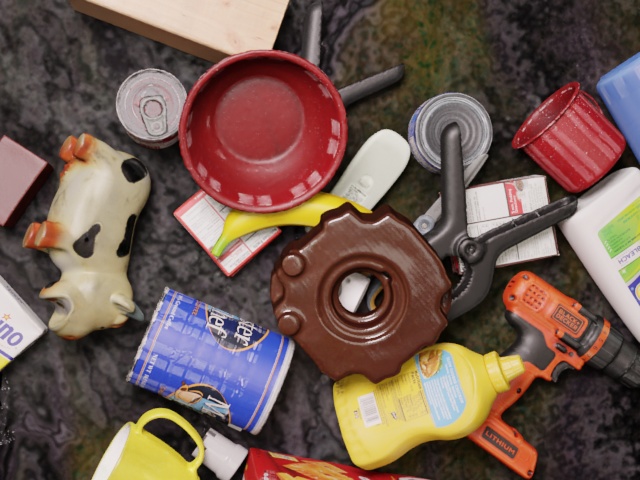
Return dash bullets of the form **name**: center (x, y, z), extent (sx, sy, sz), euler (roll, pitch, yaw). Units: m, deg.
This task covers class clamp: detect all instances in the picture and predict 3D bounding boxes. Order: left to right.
- **clamp**: center (-0.008, -0.158, 1.106), extent (0.120, 0.039, 0.171), euler (44, 86, -2)
- **clamp**: center (0.158, 0.006, 1.084), extent (0.164, 0.036, 0.210), euler (22, 96, -13)

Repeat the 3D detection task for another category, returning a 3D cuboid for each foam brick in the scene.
- **foam brick**: center (-0.312, -0.058, 1.067), extent (0.053, 0.051, 0.078), euler (35, 86, -4)

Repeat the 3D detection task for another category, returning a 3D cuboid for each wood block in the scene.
- **wood block**: center (-0.139, -0.243, 1.067), extent (0.206, 0.091, 0.090), euler (20, 87, -5)

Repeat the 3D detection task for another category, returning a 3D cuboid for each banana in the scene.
- **banana**: center (-0.011, -0.017, 1.074), extent (0.197, 0.037, 0.069), euler (1, 100, -2)

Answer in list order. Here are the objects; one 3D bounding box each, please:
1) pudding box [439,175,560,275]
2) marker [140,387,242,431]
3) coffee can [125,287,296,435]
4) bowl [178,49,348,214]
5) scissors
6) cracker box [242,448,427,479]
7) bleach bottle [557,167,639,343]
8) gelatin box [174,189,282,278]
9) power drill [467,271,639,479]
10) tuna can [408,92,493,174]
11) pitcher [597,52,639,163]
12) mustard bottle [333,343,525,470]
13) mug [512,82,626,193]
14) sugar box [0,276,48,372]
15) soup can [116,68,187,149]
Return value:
- **pudding box**: center (0.188, -0.017, 1.126), extent (0.113, 0.039, 0.090), euler (-10, 93, -3)
- **marker**: center (-0.133, 0.165, 1.099), extent (0.121, 0.020, 0.020), euler (25, 87, -5)
- **coffee can**: center (-0.108, 0.120, 1.060), extent (0.140, 0.103, 0.103), euler (23, 87, -5)
- **bowl**: center (-0.056, -0.110, 1.034), extent (0.162, 0.055, 0.162), euler (-3, 112, -7)
- **scissors**: center (0.087, -0.018, 1.105), extent (0.096, 0.016, 0.202), euler (25, 100, 3)
- **cracker box**: center (0.032, 0.267, 1.043), extent (0.213, 0.164, 0.072), euler (10, 90, -6)
- **bleach bottle**: center (0.360, 0.052, 1.133), extent (0.102, 0.068, 0.251), euler (-37, 96, -7)
- **gelatin box**: center (-0.095, -0.017, 1.100), extent (0.073, 0.030, 0.089), euler (-41, 94, -6)
- **power drill**: center (0.237, 0.153, 1.121), extent (0.184, 0.057, 0.187), euler (35, 83, -1)
- **tuna can**: center (0.137, -0.112, 1.123), extent (0.086, 0.034, 0.086), euler (0, 90, -6)
- **pitcher**: center (0.403, -0.097, 1.114), extent (0.145, 0.149, 0.243), euler (-33, 90, 10)
- **mustard bottle**: center (0.113, 0.156, 1.070), extent (0.192, 0.058, 0.096), euler (-23, 60, 14)
- **mug**: center (0.266, -0.111, 1.117), extent (0.081, 0.093, 0.117), euler (42, 49, -9)
- **sugar box**: center (-0.369, 0.115, 1.062), extent (0.176, 0.048, 0.093), euler (-42, 94, -4)
- **soup can**: center (-0.164, -0.128, 1.057), extent (0.068, 0.102, 0.068), euler (0, 89, -6)
